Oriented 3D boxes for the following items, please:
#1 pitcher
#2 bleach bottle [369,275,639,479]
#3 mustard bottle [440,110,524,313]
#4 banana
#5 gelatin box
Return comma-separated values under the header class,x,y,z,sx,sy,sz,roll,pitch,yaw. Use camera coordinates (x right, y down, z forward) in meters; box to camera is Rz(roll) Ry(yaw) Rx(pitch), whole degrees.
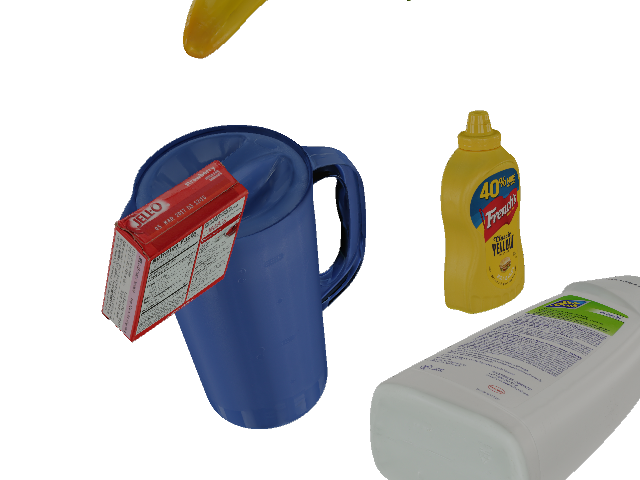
class,x,y,z,sx,sy,sz,roll,pitch,yaw
pitcher,-0.049,0.035,0.852,0.149,0.243,0.144,11,47,20
bleach bottle,0.144,0.074,0.610,0.103,0.068,0.250,19,29,41
mustard bottle,0.158,-0.032,1.043,0.096,0.191,0.058,-21,23,-38
banana,-0.015,-0.174,0.696,0.197,0.069,0.037,-23,-9,-33
gelatin box,-0.081,0.006,0.585,0.073,0.030,0.089,-37,-19,-34
